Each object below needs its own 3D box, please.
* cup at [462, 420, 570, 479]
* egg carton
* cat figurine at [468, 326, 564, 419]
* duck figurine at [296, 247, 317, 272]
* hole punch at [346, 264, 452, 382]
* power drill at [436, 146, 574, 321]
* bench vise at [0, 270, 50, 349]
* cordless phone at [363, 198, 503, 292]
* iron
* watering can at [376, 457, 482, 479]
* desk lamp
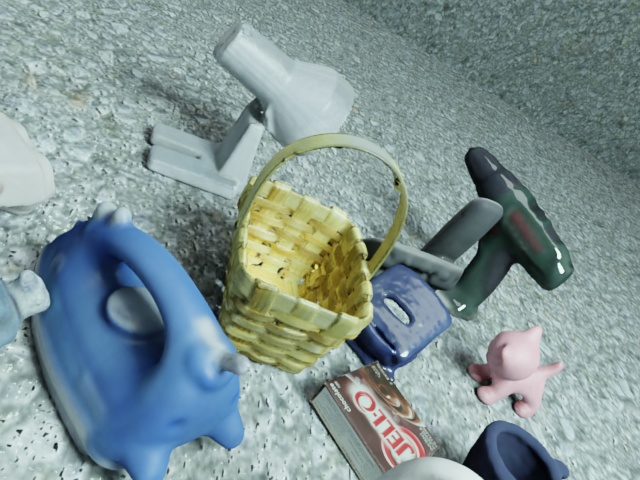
[{"bbox_3d":[0.183,0.244,0.570,0.118,0.095,0.091,16,35,-30],"label":"cup"},{"bbox_3d":[-0.326,-0.066,0.518,0.107,0.069,0.151,47,32,20],"label":"egg carton"},{"bbox_3d":[0.256,0.161,0.736,0.128,0.117,0.067,21,33,-23],"label":"cat figurine"},{"bbox_3d":[0.007,0.003,0.739,0.104,0.086,0.078,37,30,2],"label":"duck figurine"},{"bbox_3d":[0.088,0.096,0.685,0.108,0.091,0.101,48,32,20],"label":"hole punch"},{"bbox_3d":[0.245,0.007,0.850,0.229,0.208,0.076,48,33,21],"label":"power drill"},{"bbox_3d":[-0.256,0.026,0.310,0.121,0.219,0.208,39,30,6],"label":"bench vise"},{"bbox_3d":[0.150,-0.002,0.790,0.148,0.185,0.094,17,35,-29],"label":"cordless phone"},{"bbox_3d":[-0.150,0.053,0.457,0.119,0.141,0.257,-11,53,-51],"label":"iron"},{"bbox_3d":[0.046,0.218,0.369,0.101,0.194,0.173,33,30,-3],"label":"watering can"},{"bbox_3d":[-0.089,-0.160,0.744,0.204,0.213,0.117,18,34,-27],"label":"desk lamp"}]
